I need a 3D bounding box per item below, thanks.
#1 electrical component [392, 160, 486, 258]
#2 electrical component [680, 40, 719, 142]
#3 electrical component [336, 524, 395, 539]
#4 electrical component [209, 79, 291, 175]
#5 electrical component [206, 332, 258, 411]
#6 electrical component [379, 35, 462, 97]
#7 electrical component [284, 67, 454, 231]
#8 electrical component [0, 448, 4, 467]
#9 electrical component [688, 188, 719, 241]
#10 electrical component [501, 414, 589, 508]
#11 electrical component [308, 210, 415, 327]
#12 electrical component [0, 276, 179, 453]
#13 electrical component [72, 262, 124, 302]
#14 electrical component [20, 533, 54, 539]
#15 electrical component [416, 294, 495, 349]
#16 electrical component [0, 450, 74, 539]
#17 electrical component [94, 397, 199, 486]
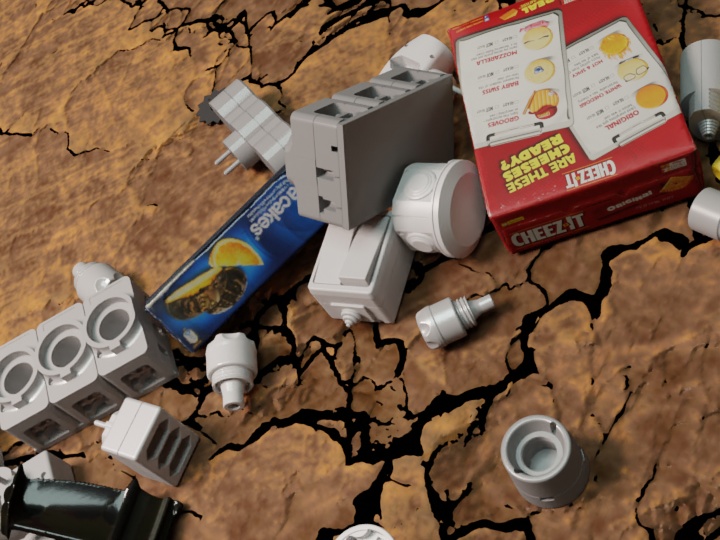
[{"bbox_3d":[0.067,-0.051,0.884,0.051,0.080,0.080,6,63,34],"label":"electrical component"},{"bbox_3d":[0.279,-0.139,0.860,0.043,0.043,0.081,-4,59,23],"label":"electrical component"},{"bbox_3d":[0.010,0.214,0.763,0.055,0.047,0.055,-12,56,18],"label":"electrical component"},{"bbox_3d":[-0.106,-0.120,1.027,0.074,0.052,0.138,-42,52,-4],"label":"electrical component"},{"bbox_3d":[-0.107,0.087,0.902,0.043,0.043,0.062,-18,55,15],"label":"electrical component"},{"bbox_3d":[0.061,-0.167,0.982,0.079,0.043,0.077,32,77,36],"label":"electrical component"},{"bbox_3d":[0.011,-0.105,0.895,0.062,0.089,0.150,17,33,35],"label":"electrical component"},{"bbox_3d":[-0.358,0.170,0.962,0.050,0.055,0.089,-30,52,6],"label":"electrical component"},{"bbox_3d":[0.278,-0.035,0.797,0.065,0.044,0.044,31,77,41],"label":"electrical component"},{"bbox_3d":[0.129,0.133,0.757,0.055,0.047,0.055,-12,56,19],"label":"electrical component"},{"bbox_3d":[0.000,0.000,0.894,0.062,0.061,0.096,4,62,28],"label":"electrical component"},{"bbox_3d":[-0.250,0.082,0.962,0.150,0.061,0.089,-29,52,6],"label":"electrical component"},{"bbox_3d":[-0.249,0.013,1.018,0.062,0.043,0.043,32,77,38],"label":"electrical component"},{"bbox_3d":[-0.266,0.236,0.886,0.078,0.040,0.040,-18,54,15],"label":"electrical component"},{"bbox_3d":[0.077,0.037,0.851,0.061,0.035,0.035,-25,53,6],"label":"electrical component"},{"bbox_3d":[-0.295,0.190,0.906,0.083,0.075,0.047,-31,52,5],"label":"electrical component"},{"bbox_3d":[-0.187,0.139,0.894,0.077,0.065,0.047,11,65,30],"label":"electrical component"}]
